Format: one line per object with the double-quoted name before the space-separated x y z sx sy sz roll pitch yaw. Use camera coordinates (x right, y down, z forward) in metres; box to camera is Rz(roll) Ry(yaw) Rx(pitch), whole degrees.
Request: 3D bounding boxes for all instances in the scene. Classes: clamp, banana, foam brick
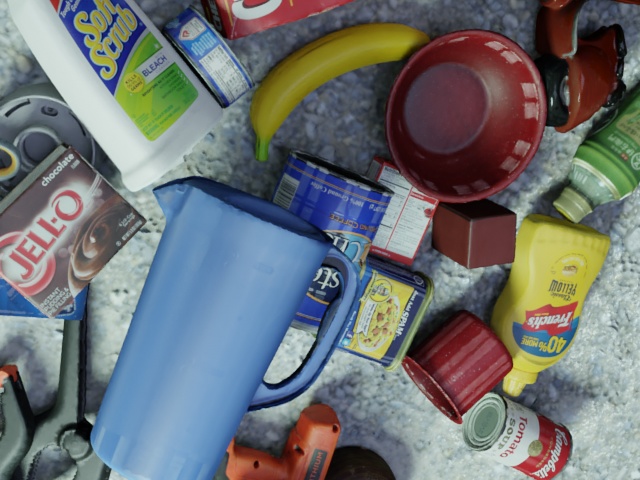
"clamp" -0.308 0.191 0.940 0.120 0.039 0.171 9 94 -4
"banana" 0.009 -0.152 0.960 0.197 0.037 0.069 -34 136 -7
"foam brick" 0.150 -0.009 1.039 0.053 0.078 0.051 -7 108 -20
"clamp" -0.220 0.168 0.961 0.210 0.036 0.164 -42 91 9

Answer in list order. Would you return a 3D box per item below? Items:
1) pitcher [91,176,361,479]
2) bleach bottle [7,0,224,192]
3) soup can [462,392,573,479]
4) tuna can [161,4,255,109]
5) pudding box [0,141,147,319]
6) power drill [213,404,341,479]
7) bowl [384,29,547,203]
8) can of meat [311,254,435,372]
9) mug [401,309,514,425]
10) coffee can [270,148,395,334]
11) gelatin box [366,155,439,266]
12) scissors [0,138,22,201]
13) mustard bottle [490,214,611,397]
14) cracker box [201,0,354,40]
"pitcher" -0.085 0.081 0.871 0.144 0.149 0.243 12 104 -57
"bleach bottle" -0.190 -0.164 0.835 0.250 0.068 0.102 50 58 -15
"soup can" 0.212 0.211 1.146 0.102 0.069 0.068 28 96 -26
"tuna can" -0.094 -0.151 0.888 0.033 0.086 0.086 -40 117 -4
"pudding box" -0.210 -0.008 0.848 0.113 0.039 0.090 -48 118 -9
"power drill" -0.079 0.186 1.028 0.187 0.057 0.184 12 107 -22
"bowl" 0.128 -0.119 1.001 0.162 0.055 0.162 -5 107 -15
"can of meat" 0.049 0.067 1.037 0.083 0.057 0.102 21 98 -24
"mug" 0.142 0.131 1.086 0.081 0.093 0.117 -40 148 -10
"coffee can" -0.006 0.001 0.966 0.102 0.103 0.140 18 100 -26
"gelatin box" 0.070 -0.028 1.028 0.073 0.030 0.089 19 100 -25
"scissors" -0.332 -0.035 0.850 0.202 0.016 0.096 -11 119 1
"mustard bottle" 0.228 0.073 1.110 0.096 0.058 0.192 11 104 -26
"cracker box" -0.007 -0.278 0.887 0.213 0.072 0.164 -21 114 -13
